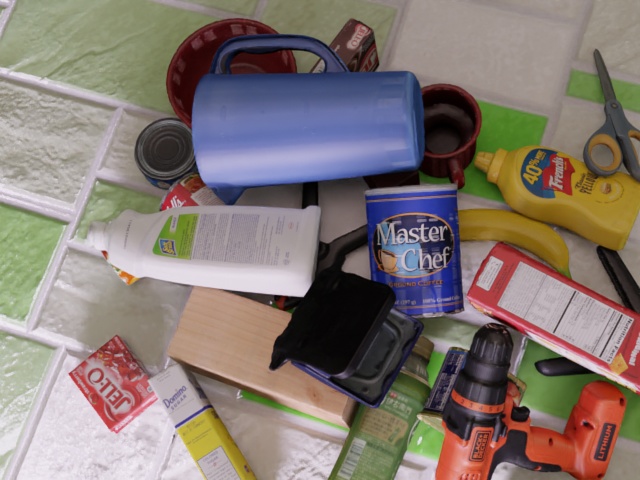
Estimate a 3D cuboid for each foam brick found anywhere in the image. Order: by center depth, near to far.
[{"bbox_3d":[0.076,-0.087,1.257,0.053,0.051,0.078,-30,71,-4],"label":"foam brick"}]

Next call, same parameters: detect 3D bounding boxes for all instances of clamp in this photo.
[{"bbox_3d":[0.360,0.106,1.162,0.210,0.036,0.164,21,77,15],"label":"clamp"},{"bbox_3d":[-0.008,0.002,1.246,0.120,0.039,0.171,39,81,19],"label":"clamp"}]

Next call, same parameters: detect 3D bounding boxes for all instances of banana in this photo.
[{"bbox_3d":[0.200,-0.003,1.219,0.198,0.037,0.069,15,75,12],"label":"banana"}]

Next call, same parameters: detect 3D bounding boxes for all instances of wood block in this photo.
[{"bbox_3d":[-0.052,0.128,1.183,0.206,0.091,0.090,18,75,13],"label":"wood block"}]

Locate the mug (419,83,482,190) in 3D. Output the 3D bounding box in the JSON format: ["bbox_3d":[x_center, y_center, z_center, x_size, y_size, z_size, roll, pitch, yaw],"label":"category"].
[{"bbox_3d":[0.145,-0.112,1.239,0.093,0.081,0.117,-20,70,1],"label":"mug"}]

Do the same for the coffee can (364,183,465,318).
[{"bbox_3d":[0.104,0.011,1.172,0.103,0.102,0.140,-4,91,6],"label":"coffee can"}]

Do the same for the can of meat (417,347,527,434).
[{"bbox_3d":[0.164,0.173,1.138,0.102,0.058,0.084,34,71,-27],"label":"can of meat"}]

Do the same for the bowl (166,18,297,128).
[{"bbox_3d":[-0.104,-0.189,1.312,0.162,0.055,0.162,-2,72,7],"label":"bowl"}]

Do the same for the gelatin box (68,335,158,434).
[{"bbox_3d":[-0.234,0.166,1.228,0.073,0.030,0.089,-39,71,-5],"label":"gelatin box"}]

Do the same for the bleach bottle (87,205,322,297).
[{"bbox_3d":[-0.128,0.001,1.174,0.251,0.068,0.102,7,60,3],"label":"bleach bottle"}]

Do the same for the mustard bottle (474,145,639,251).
[{"bbox_3d":[0.267,-0.060,1.213,0.192,0.058,0.096,22,53,15],"label":"mustard bottle"}]

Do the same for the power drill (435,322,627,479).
[{"bbox_3d":[0.215,0.176,1.082,0.187,0.057,0.184,7,107,-21],"label":"power drill"}]

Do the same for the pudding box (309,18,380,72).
[{"bbox_3d":[0.025,-0.197,1.280,0.039,0.090,0.113,34,80,18],"label":"pudding box"}]

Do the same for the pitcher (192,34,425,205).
[{"bbox_3d":[-0.011,-0.135,1.171,0.243,0.149,0.145,-3,43,12],"label":"pitcher"}]

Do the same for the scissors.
[{"bbox_3d":[0.324,-0.142,1.229,0.096,0.016,0.202,-12,57,-15],"label":"scissors"}]

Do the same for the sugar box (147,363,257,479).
[{"bbox_3d":[-0.118,0.222,1.161,0.048,0.093,0.176,-30,71,-4],"label":"sugar box"}]

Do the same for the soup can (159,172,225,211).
[{"bbox_3d":[-0.130,-0.022,1.255,0.068,0.068,0.102,-45,72,-8],"label":"soup can"}]

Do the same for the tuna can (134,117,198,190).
[{"bbox_3d":[-0.183,-0.106,1.308,0.086,0.033,0.086,-2,72,7],"label":"tuna can"}]

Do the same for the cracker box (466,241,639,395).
[{"bbox_3d":[0.258,0.082,1.075,0.214,0.164,0.072,27,89,12],"label":"cracker box"}]
